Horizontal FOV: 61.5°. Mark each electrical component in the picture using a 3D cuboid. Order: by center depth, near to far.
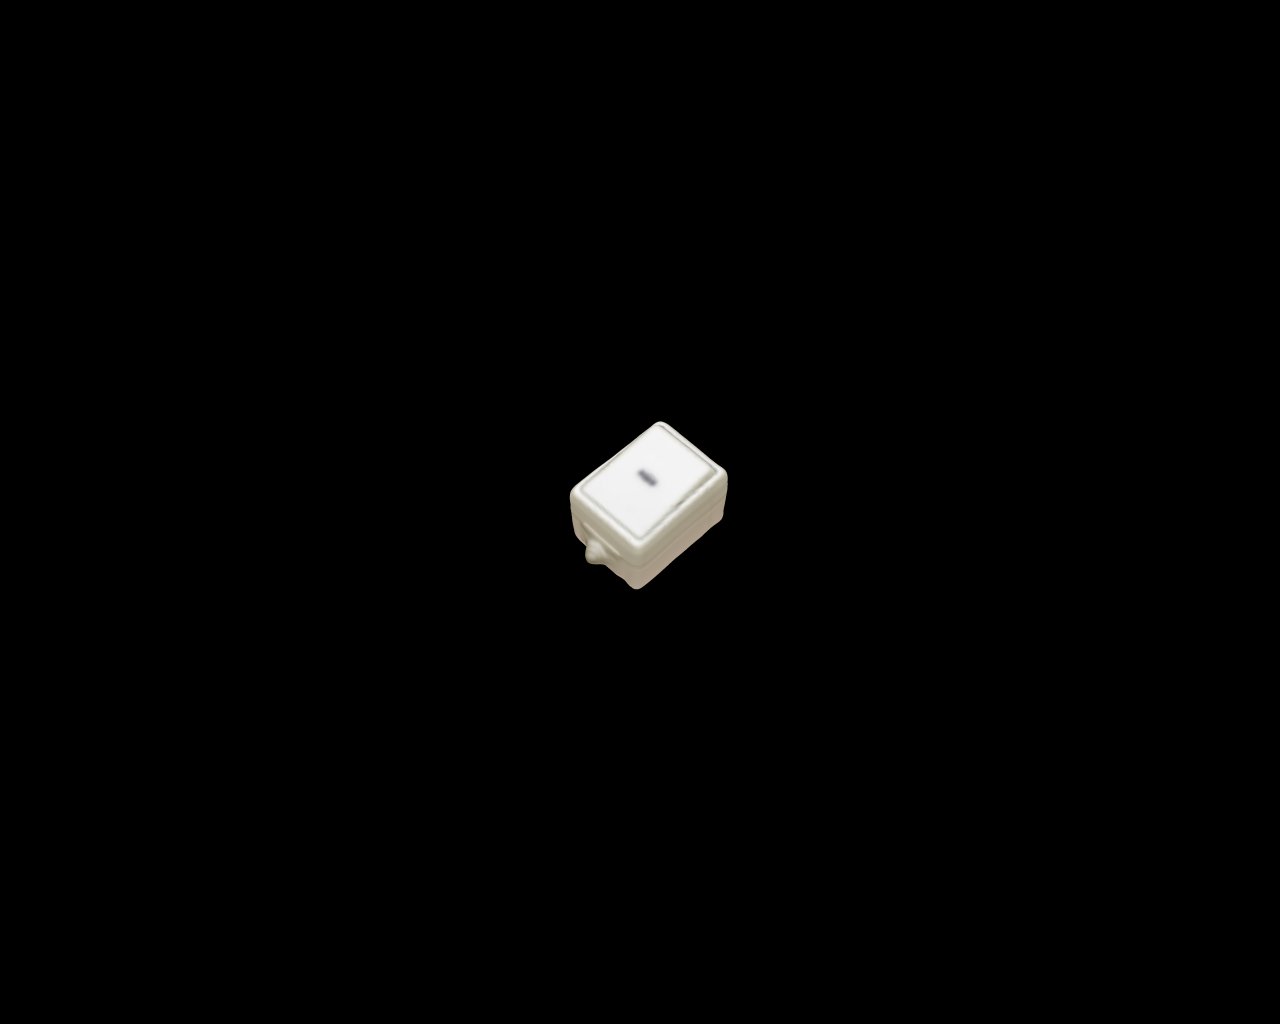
[{"bbox_3d":[0.001,-0.003,0.650,0.096,0.062,0.061,-39,-24,-22],"label":"electrical component"}]
